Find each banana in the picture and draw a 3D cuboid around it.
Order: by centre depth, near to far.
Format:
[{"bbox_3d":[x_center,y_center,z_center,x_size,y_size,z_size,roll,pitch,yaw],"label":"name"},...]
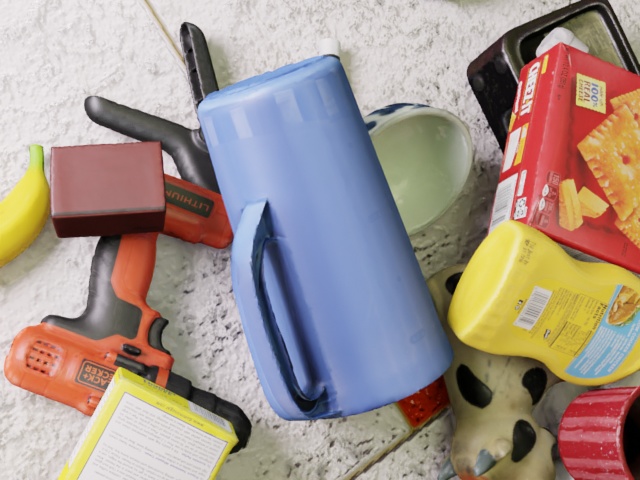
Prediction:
[{"bbox_3d":[-0.267,0.004,0.763,0.197,0.037,0.070,-32,69,-26],"label":"banana"}]

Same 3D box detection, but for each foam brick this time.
[{"bbox_3d":[-0.148,-0.034,0.745,0.078,0.053,0.051,-4,74,-12],"label":"foam brick"}]

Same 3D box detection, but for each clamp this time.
[{"bbox_3d":[-0.089,-0.091,0.851,0.171,0.039,0.120,41,71,-11],"label":"clamp"}]

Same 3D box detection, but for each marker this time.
[{"bbox_3d":[0.007,-0.112,0.903,0.020,0.020,0.121,7,73,-18],"label":"marker"}]

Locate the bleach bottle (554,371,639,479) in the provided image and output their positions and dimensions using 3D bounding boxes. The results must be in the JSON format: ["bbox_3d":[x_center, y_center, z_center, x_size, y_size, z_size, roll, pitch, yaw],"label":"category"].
[{"bbox_3d":[0.271,0.146,0.904,0.250,0.068,0.102,-42,91,-22],"label":"bleach bottle"}]

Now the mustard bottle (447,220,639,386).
[{"bbox_3d":[0.197,0.060,0.809,0.191,0.058,0.096,22,104,-22],"label":"mustard bottle"}]

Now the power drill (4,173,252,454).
[{"bbox_3d":[-0.116,0.051,0.790,0.184,0.057,0.187,23,69,-13],"label":"power drill"}]

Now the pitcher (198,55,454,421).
[{"bbox_3d":[-0.005,0.001,0.761,0.145,0.149,0.243,-21,102,-7],"label":"pitcher"}]

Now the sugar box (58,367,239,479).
[{"bbox_3d":[-0.138,0.186,0.722,0.093,0.048,0.176,30,90,-12],"label":"sugar box"}]

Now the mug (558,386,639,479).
[{"bbox_3d":[0.238,0.165,0.809,0.093,0.082,0.117,-4,83,-25],"label":"mug"}]

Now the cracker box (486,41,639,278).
[{"bbox_3d":[0.255,-0.043,0.867,0.213,0.072,0.164,19,72,-15],"label":"cracker box"}]
